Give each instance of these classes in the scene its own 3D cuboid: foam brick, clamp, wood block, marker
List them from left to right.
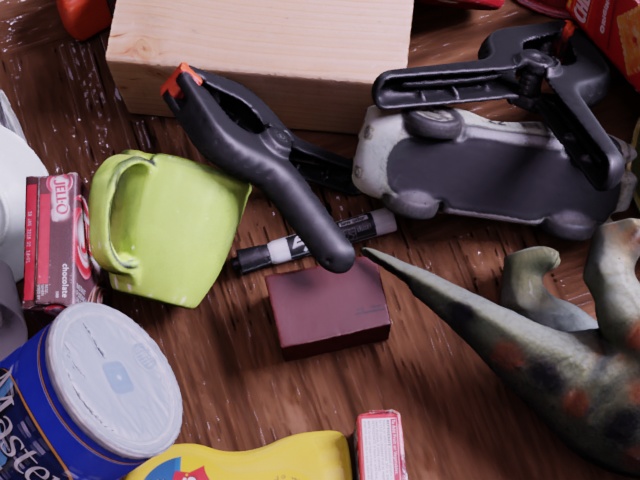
[{"bbox_3d":[-0.039,-0.139,0.775,0.206,0.090,0.091,5,71,4],"label":"wood block"},{"bbox_3d":[-0.033,-0.050,0.712,0.171,0.039,0.120,31,28,-19],"label":"clamp"},{"bbox_3d":[-0.005,0.001,0.764,0.121,0.020,0.020,-16,72,-4],"label":"marker"},{"bbox_3d":[0.006,0.047,0.731,0.078,0.051,0.053,-11,73,-3],"label":"foam brick"},{"bbox_3d":[0.134,-0.110,0.729,0.164,0.036,0.209,20,35,10],"label":"clamp"}]

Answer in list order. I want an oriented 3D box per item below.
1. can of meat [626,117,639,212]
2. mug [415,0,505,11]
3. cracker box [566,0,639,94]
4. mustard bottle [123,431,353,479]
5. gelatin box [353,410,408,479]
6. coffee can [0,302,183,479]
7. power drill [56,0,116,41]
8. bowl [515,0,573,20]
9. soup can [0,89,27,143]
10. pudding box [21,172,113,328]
[{"bbox_3d":[0.266,-0.042,0.734,0.084,0.057,0.102,5,31,0],"label":"can of meat"},{"bbox_3d":[0.094,-0.215,0.779,0.093,0.117,0.081,15,101,37],"label":"mug"},{"bbox_3d":[0.294,-0.140,0.727,0.164,0.072,0.214,-13,49,-14],"label":"cracker box"},{"bbox_3d":[-0.073,0.178,0.686,0.191,0.058,0.096,-5,77,0],"label":"mustard bottle"},{"bbox_3d":[0.039,0.159,0.682,0.030,0.073,0.089,-3,71,-1],"label":"gelatin box"},{"bbox_3d":[-0.169,0.117,0.655,0.140,0.102,0.103,-35,72,23],"label":"coffee can"},{"bbox_3d":[-0.214,-0.247,0.832,0.184,0.057,0.188,-36,74,-10],"label":"power drill"},{"bbox_3d":[0.202,-0.254,0.826,0.162,0.055,0.162,-1,71,2],"label":"bowl"},{"bbox_3d":[-0.266,-0.061,0.765,0.102,0.068,0.068,-20,72,-6],"label":"soup can"},{"bbox_3d":[-0.166,0.016,0.713,0.039,0.113,0.090,-2,72,-1],"label":"pudding box"}]
